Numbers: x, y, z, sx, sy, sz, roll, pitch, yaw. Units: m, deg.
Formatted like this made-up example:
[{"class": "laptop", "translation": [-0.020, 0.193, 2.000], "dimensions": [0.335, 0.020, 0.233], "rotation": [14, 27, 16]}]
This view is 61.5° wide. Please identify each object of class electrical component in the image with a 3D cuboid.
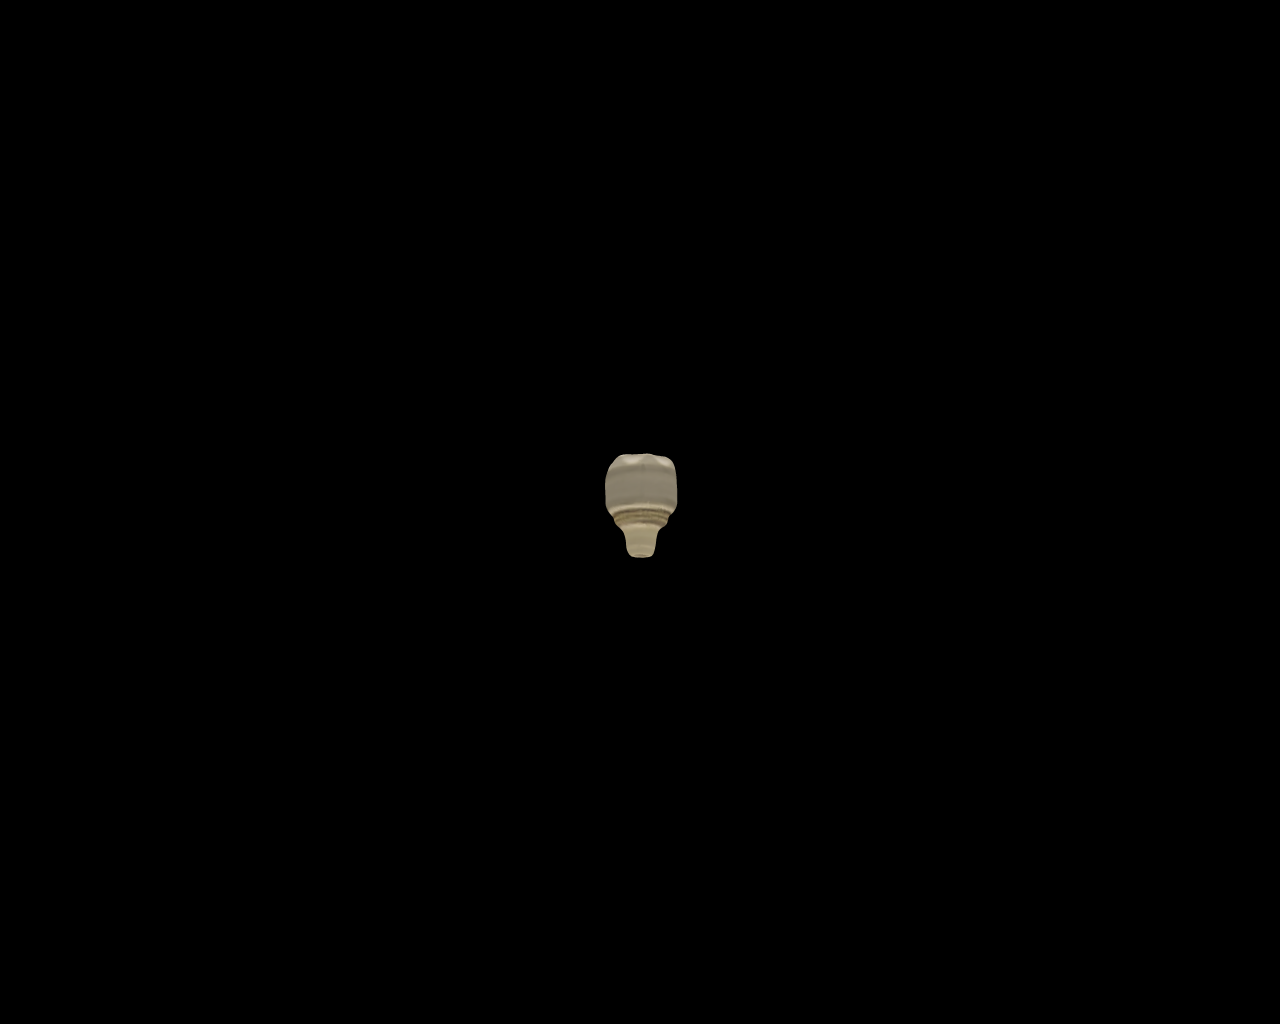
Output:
[{"class": "electrical component", "translation": [0.001, -0.003, 0.650], "dimensions": [0.043, 0.062, 0.043], "rotation": [0, -14, 0]}]
